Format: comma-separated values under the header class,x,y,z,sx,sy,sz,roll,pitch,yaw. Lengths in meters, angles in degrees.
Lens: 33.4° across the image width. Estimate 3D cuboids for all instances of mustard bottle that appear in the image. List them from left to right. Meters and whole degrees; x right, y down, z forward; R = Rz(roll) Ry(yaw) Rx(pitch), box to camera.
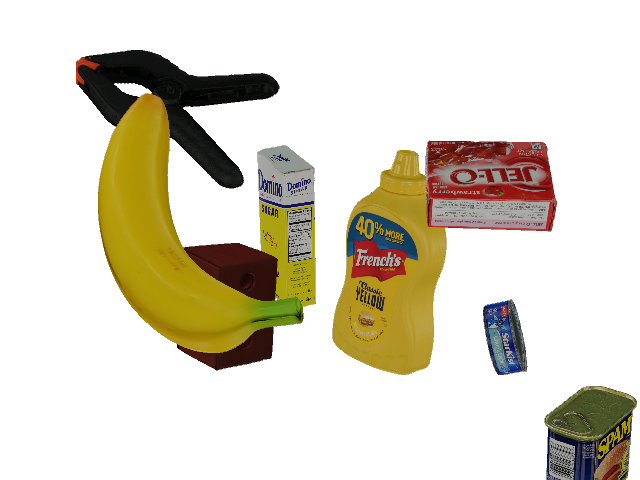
class,x,y,z,sx,sy,sz,roll,pitch,yaw
mustard bottle,0.064,0.015,0.940,0.058,0.192,0.096,-10,24,-44

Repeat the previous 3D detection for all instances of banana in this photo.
class,x,y,z,sx,sy,sz,roll,pitch,yaw
banana,-0.078,-0.005,0.544,0.069,0.037,0.198,-26,49,-12

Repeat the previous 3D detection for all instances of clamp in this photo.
class,x,y,z,sx,sy,sz,roll,pitch,yaw
clamp,-0.120,-0.123,0.908,0.171,0.120,0.039,28,-39,0

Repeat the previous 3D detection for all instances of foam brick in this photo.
class,x,y,z,sx,sy,sz,roll,pitch,yaw
foam brick,-0.067,0.045,0.769,0.052,0.078,0.051,-8,17,-39

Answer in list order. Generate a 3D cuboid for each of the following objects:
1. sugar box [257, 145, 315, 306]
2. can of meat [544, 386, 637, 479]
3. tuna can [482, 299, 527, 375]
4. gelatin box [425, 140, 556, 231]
class,x,y,z,sx,sy,sz,roll,pitch,yaw
sugar box,-0.041,-0.016,1.274,0.048,0.176,0.093,-12,25,-20
can of meat,0.255,0.198,1.011,0.058,0.084,0.101,14,25,38
tuna can,0.217,0.114,1.251,0.034,0.086,0.086,-12,-3,15
gelatin box,0.120,-0.041,0.763,0.089,0.030,0.073,1,38,4
